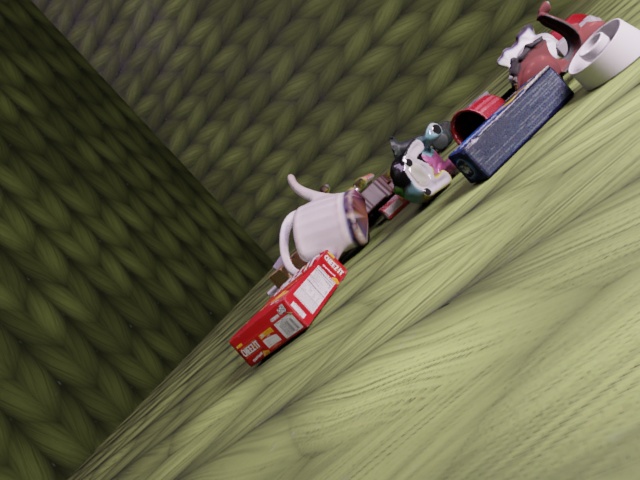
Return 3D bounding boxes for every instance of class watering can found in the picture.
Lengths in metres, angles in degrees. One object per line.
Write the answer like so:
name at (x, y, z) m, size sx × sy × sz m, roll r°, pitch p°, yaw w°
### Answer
watering can at (0.004, -0.061, 1.221) m, size 0.223 × 0.102 × 0.356 m, roll -18°, pitch 48°, yaw 18°

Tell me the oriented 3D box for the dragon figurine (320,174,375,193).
dragon figurine at (0.044, -0.026, 1.541) m, size 0.409 × 0.123 × 0.242 m, roll -62°, pitch -23°, yaw 5°

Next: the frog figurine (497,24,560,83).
frog figurine at (0.514, -0.419, 1.222) m, size 0.136 × 0.121 × 0.163 m, roll -34°, pitch 41°, yaw 13°
